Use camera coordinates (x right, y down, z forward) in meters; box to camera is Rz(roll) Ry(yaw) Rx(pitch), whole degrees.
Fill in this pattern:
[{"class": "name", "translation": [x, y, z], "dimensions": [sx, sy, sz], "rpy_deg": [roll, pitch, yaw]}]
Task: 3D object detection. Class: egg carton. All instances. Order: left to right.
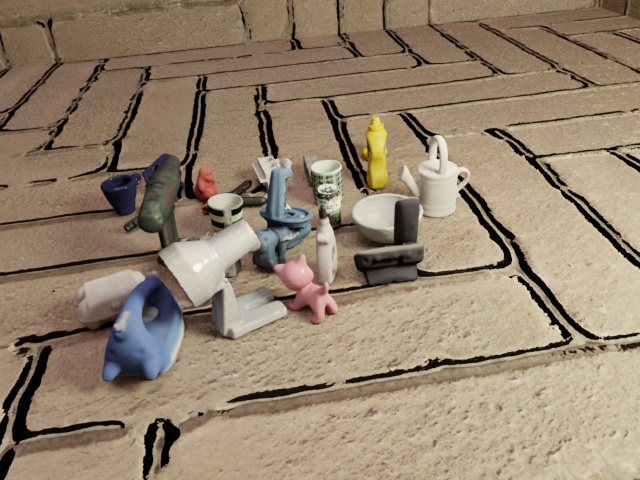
[{"class": "egg carton", "translation": [-0.420, 0.121, 1.168], "dimensions": [0.150, 0.069, 0.107], "rpy_deg": [-18, 35, -21]}]

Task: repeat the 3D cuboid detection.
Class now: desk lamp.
[{"class": "desk lamp", "translation": [-0.182, 0.075, 1.077], "dimensions": [0.204, 0.214, 0.117], "rpy_deg": [-22, 36, -25]}]

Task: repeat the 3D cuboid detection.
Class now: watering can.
[{"class": "watering can", "translation": [0.280, -0.159, 1.405], "dimensions": [0.173, 0.194, 0.100], "rpy_deg": [-19, 35, -22]}]

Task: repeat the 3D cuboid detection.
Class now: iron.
[{"class": "iron", "translation": [-0.323, 0.138, 1.062], "dimensions": [0.118, 0.142, 0.258], "rpy_deg": [-2, 33, 4]}]

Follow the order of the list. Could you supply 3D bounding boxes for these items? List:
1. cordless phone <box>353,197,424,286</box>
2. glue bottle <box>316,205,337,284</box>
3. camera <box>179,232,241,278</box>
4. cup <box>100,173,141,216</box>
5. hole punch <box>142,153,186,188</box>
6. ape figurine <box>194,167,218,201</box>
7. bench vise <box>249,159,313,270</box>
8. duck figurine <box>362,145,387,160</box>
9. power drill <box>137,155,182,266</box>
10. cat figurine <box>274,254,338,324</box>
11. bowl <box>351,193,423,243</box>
[{"class": "cordless phone", "translation": [0.143, -0.006, 1.189], "dimensions": [0.147, 0.185, 0.094], "rpy_deg": [-10, 33, -8]}, {"class": "glue bottle", "translation": [0.011, 0.004, 1.201], "dimensions": [0.037, 0.173, 0.078], "rpy_deg": [1, 33, 10]}, {"class": "camera", "translation": [-0.257, 0.052, 1.226], "dimensions": [0.143, 0.101, 0.137], "rpy_deg": [2, 33, 11]}, {"class": "cup", "translation": [-0.520, -0.121, 1.536], "dimensions": [0.091, 0.095, 0.118], "rpy_deg": [17, 38, 30]}, {"class": "hole punch", "translation": [-0.451, -0.187, 1.634], "dimensions": [0.101, 0.091, 0.108], "rpy_deg": [-27, 39, -31]}, {"class": "ape figurine", "translation": [-0.310, -0.156, 1.567], "dimensions": [0.076, 0.092, 0.078], "rpy_deg": [5, 34, 16]}, {"class": "bench vise", "translation": [-0.086, -0.054, 1.261], "dimensions": [0.121, 0.220, 0.207], "rpy_deg": [4, 33, 13]}, {"class": "duck figurine", "translation": [0.164, -0.292, 1.729], "dimensions": [0.077, 0.086, 0.104], "rpy_deg": [-3, 32, 3]}, {"class": "power drill", "translation": [-0.348, -0.058, 1.310], "dimensions": [0.075, 0.209, 0.229], "rpy_deg": [-2, 33, 4]}, {"class": "cat figurine", "translation": [-0.028, 0.086, 1.129], "dimensions": [0.127, 0.118, 0.067], "rpy_deg": [23, 42, 36]}, {"class": "bowl", "translation": [0.157, -0.040, 1.345], "dimensions": [0.167, 0.075, 0.167], "rpy_deg": [-3, 32, 2]}]
